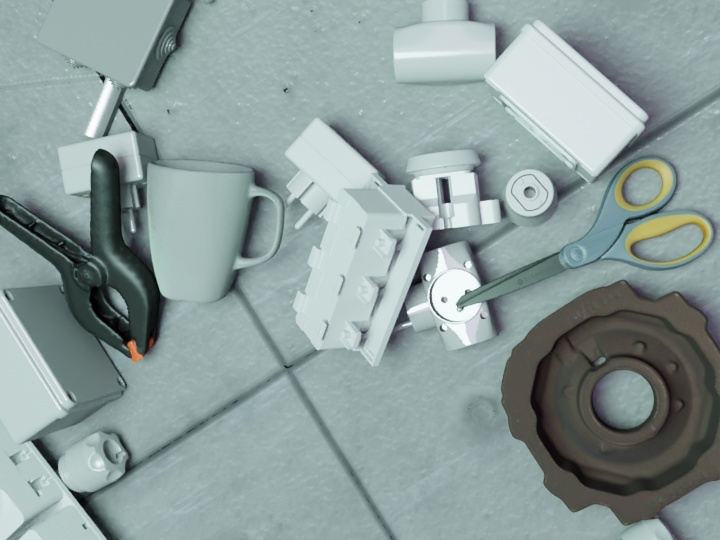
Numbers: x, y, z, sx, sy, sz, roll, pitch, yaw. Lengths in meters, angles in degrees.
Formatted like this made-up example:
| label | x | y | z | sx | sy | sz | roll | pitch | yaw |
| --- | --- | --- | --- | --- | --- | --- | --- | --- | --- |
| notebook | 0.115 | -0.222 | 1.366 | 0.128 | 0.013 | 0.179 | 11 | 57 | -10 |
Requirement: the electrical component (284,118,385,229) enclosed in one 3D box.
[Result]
| label | x | y | z | sx | sy | sz | roll | pitch | yaw |
| --- | --- | --- | --- | --- | --- | --- | --- | --- | --- |
| electrical component | -0.031 | -0.067 | 0.838 | 0.066 | 0.047 | 0.076 | 43 | 95 | 6 |

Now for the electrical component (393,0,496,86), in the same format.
| label | x | y | z | sx | sy | sz | roll | pitch | yaw |
| --- | --- | --- | --- | --- | --- | --- | --- | --- | --- |
| electrical component | 0.066 | -0.184 | 0.827 | 0.077 | 0.043 | 0.079 | -1 | 89 | 8 |

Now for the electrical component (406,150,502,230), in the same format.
| label | x | y | z | sx | sy | sz | roll | pitch | yaw |
| --- | --- | --- | --- | --- | --- | --- | --- | --- | --- |
| electrical component | 0.066 | -0.060 | 0.820 | 0.078 | 0.058 | 0.057 | -6 | 92 | 8 |

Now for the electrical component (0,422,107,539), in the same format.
| label | x | y | z | sx | sy | sz | roll | pitch | yaw |
| --- | --- | --- | --- | --- | --- | --- | --- | --- | --- |
| electrical component | -0.275 | 0.217 | 0.850 | 0.105 | 0.060 | 0.186 | -43 | 84 | 26 |

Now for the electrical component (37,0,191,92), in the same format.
| label | x | y | z | sx | sy | sz | roll | pitch | yaw |
| --- | --- | --- | --- | --- | --- | --- | --- | --- | --- |
| electrical component | -0.192 | -0.198 | 0.851 | 0.100 | 0.048 | 0.099 | 26 | 93 | 6 |

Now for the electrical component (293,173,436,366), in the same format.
| label | x | y | z | sx | sy | sz | roll | pitch | yaw |
| --- | --- | --- | --- | --- | --- | --- | --- | --- | --- |
| electrical component | 0.000 | 0.000 | 0.797 | 0.078 | 0.063 | 0.121 | 48 | 129 | 42 |

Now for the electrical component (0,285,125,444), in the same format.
| label | x | y | z | sx | sy | sz | roll | pitch | yaw |
| --- | --- | --- | --- | --- | --- | --- | --- | --- | --- |
| electrical component | -0.250 | 0.070 | 0.840 | 0.056 | 0.109 | 0.108 | -34 | 85 | 9 |

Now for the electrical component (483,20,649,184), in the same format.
| label | x | y | z | sx | sy | sz | roll | pitch | yaw |
| --- | --- | --- | --- | --- | --- | --- | --- | --- | --- |
| electrical component | 0.149 | -0.119 | 0.782 | 0.109 | 0.109 | 0.056 | 43 | 98 | 6 |

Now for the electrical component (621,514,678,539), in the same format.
| label | x | y | z | sx | sy | sz | roll | pitch | yaw |
| --- | --- | --- | --- | --- | --- | --- | --- | --- | --- |
| electrical component | 0.208 | 0.215 | 0.804 | 0.062 | 0.043 | 0.043 | -36 | 85 | 8 |

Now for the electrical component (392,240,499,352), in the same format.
| label | x | y | z | sx | sy | sz | roll | pitch | yaw |
| --- | --- | --- | --- | --- | --- | --- | --- | --- | --- |
| electrical component | 0.057 | 0.025 | 0.826 | 0.079 | 0.044 | 0.077 | -18 | 87 | 8 |

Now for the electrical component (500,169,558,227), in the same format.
| label | x | y | z | sx | sy | sz | roll | pitch | yaw |
| --- | --- | --- | --- | --- | --- | --- | --- | --- | --- |
| electrical component | 0.127 | -0.056 | 0.806 | 0.044 | 0.065 | 0.044 | 0 | 90 | 8 |

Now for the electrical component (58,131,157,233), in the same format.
| label | x | y | z | sx | sy | sz | roll | pitch | yaw |
| --- | --- | --- | --- | --- | --- | --- | --- | --- | --- |
| electrical component | -0.197 | -0.065 | 0.863 | 0.066 | 0.047 | 0.076 | -11 | 88 | 8 |

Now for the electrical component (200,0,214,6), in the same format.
| label | x | y | z | sx | sy | sz | roll | pitch | yaw |
| --- | --- | --- | --- | --- | --- | --- | --- | --- | --- |
| electrical component | -0.117 | -0.250 | 0.856 | 0.064 | 0.042 | 0.081 | -44 | 83 | 6 |

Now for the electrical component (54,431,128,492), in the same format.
| label | x | y | z | sx | sy | sz | roll | pitch | yaw |
| --- | --- | --- | --- | --- | --- | --- | --- | --- | --- |
| electrical component | -0.222 | 0.159 | 0.869 | 0.062 | 0.043 | 0.043 | -30 | 85 | 21 |
